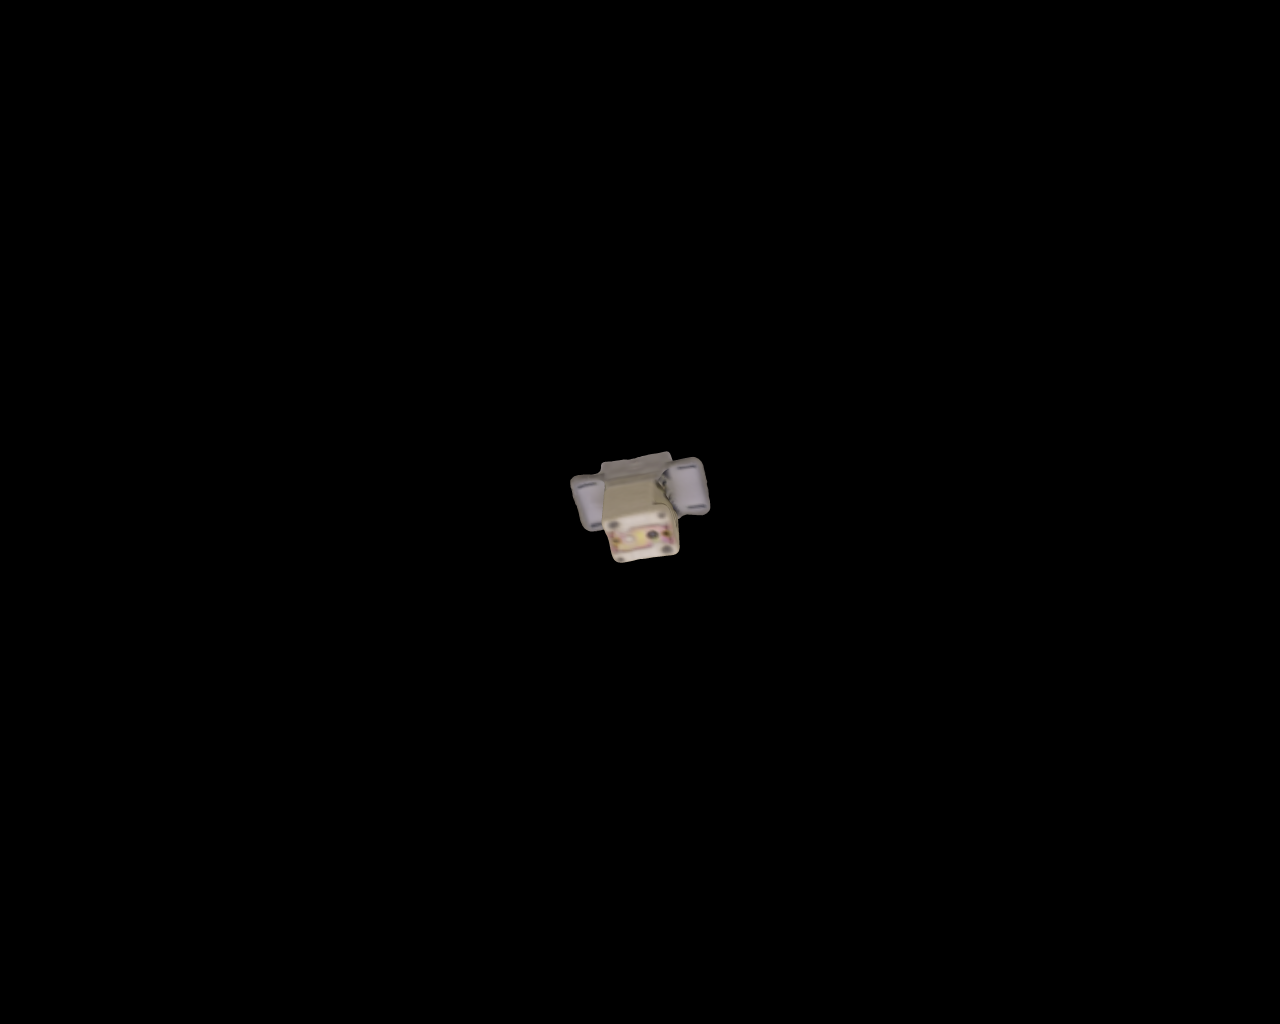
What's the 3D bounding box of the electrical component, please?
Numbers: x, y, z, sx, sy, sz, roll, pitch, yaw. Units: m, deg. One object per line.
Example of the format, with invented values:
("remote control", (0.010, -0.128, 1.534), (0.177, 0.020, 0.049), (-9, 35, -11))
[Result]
("electrical component", (0.001, -0.003, 0.650), (0.081, 0.042, 0.064), (-10, 36, 8))
